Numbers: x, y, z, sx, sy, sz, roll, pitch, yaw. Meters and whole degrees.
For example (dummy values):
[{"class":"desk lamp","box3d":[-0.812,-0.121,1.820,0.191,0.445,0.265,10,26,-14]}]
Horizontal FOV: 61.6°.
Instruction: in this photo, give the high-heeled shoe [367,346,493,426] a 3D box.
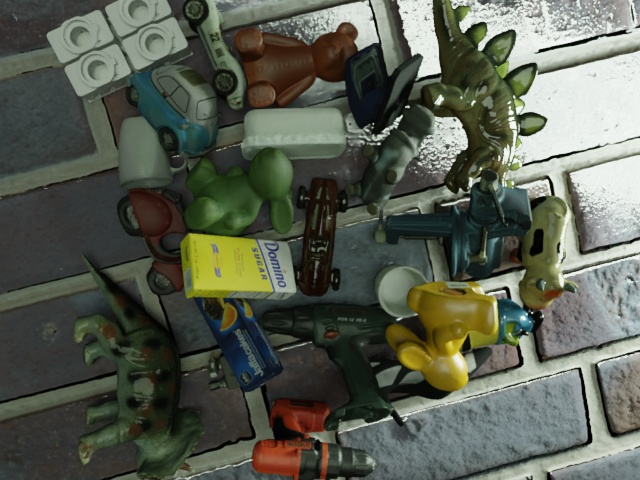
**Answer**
[{"class":"high-heeled shoe","box3d":[0.174,0.217,0.951,0.249,0.086,0.145,-29,67,-19]}]

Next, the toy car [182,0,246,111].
[{"class":"toy car","box3d":[-0.163,-0.302,0.850,0.056,0.073,0.201,-23,97,-2]}]

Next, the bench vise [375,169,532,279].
[{"class":"bench vise","box3d":[0.207,-0.019,0.866,0.241,0.223,0.129,1,60,12]}]

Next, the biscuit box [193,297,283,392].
[{"class":"biscuit box","box3d":[-0.136,0.140,0.868,0.063,0.059,0.203,-34,77,9]}]

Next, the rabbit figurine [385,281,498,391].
[{"class":"rabbit figurine","box3d":[0.190,0.158,0.834,0.162,0.122,0.173,-4,106,-9]}]

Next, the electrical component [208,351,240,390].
[{"class":"electrical component","box3d":[-0.145,0.216,0.918,0.102,0.045,0.078,-8,95,-4]}]

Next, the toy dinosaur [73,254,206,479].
[{"class":"toy dinosaur","box3d":[-0.290,0.222,0.876,0.192,0.131,0.404,-2,92,-17]}]

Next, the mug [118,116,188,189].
[{"class":"mug","box3d":[-0.270,-0.142,0.855,0.110,0.081,0.107,-11,87,0]}]

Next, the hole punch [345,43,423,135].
[{"class":"hole punch","box3d":[0.091,-0.240,0.845,0.092,0.142,0.115,26,132,14]}]

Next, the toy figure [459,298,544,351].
[{"class":"toy figure","box3d":[0.290,0.148,0.934,0.180,0.082,0.089,-2,94,-7]}]

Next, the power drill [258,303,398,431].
[{"class":"power drill","box3d":[0.024,0.198,0.878,0.232,0.207,0.085,-4,140,-11]}]

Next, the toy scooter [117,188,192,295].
[{"class":"toy scooter","box3d":[-0.237,-0.010,0.874,0.135,0.075,0.183,-21,100,-3]}]

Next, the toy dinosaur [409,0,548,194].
[{"class":"toy dinosaur","box3d":[0.251,-0.242,0.884,0.199,0.105,0.470,-27,106,-8]}]

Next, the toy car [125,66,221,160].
[{"class":"toy car","box3d":[-0.213,-0.212,0.828,0.103,0.109,0.161,-39,91,31]}]

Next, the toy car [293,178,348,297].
[{"class":"toy car","box3d":[-0.002,-0.003,0.907,0.089,0.053,0.202,7,96,-3]}]

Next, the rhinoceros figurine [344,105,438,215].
[{"class":"rhinoceros figurine","box3d":[0.118,-0.125,0.856,0.073,0.112,0.190,43,127,19]}]

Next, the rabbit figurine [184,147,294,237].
[{"class":"rabbit figurine","box3d":[-0.105,-0.069,0.835,0.170,0.121,0.159,-29,133,28]}]

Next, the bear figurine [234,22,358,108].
[{"class":"bear figurine","box3d":[-0.023,-0.276,0.842,0.196,0.132,0.120,-10,101,2]}]

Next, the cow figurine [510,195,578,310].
[{"class":"cow figurine","box3d":[0.379,0.021,0.906,0.085,0.127,0.194,7,93,-3]}]
